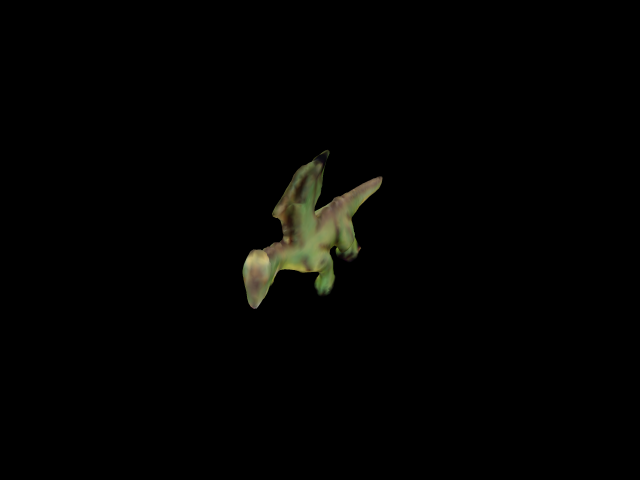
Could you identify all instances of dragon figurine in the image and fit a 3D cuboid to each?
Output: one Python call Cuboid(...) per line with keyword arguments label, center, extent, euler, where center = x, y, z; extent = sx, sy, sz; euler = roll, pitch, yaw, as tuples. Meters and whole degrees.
Cuboid(label="dragon figurine", center=(0.003, -0.043, 0.850), extent=(0.123, 0.418, 0.237), euler=(27, -31, 17))
